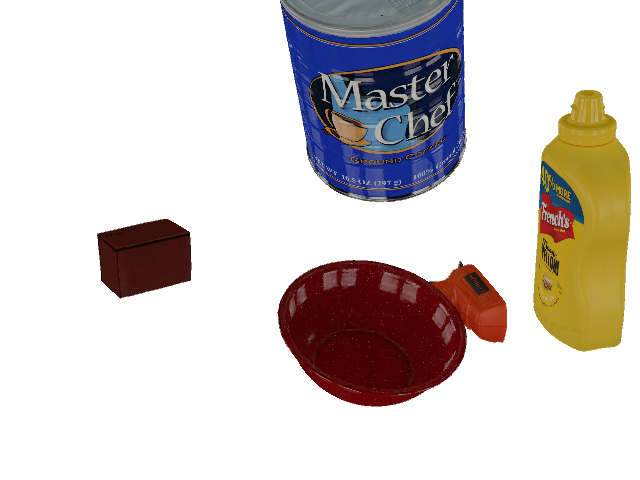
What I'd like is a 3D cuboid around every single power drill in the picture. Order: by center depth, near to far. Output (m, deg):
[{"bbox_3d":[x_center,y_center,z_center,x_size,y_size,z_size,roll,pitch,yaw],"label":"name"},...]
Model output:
[{"bbox_3d":[0.097,0.084,1.126,0.187,0.057,0.184,-6,28,-13],"label":"power drill"}]

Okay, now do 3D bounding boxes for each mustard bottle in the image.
[{"bbox_3d":[0.197,-0.019,0.803,0.058,0.192,0.096,-7,26,-8],"label":"mustard bottle"}]

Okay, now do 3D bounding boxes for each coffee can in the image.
[{"bbox_3d":[0.034,-0.106,0.624,0.103,0.102,0.140,0,-37,9],"label":"coffee can"}]

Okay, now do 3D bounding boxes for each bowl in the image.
[{"bbox_3d":[0.041,0.089,0.916,0.162,0.055,0.162,6,40,-5],"label":"bowl"}]

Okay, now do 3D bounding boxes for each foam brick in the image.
[{"bbox_3d":[-0.171,0.016,1.041,0.078,0.051,0.053,-14,24,-28],"label":"foam brick"}]
